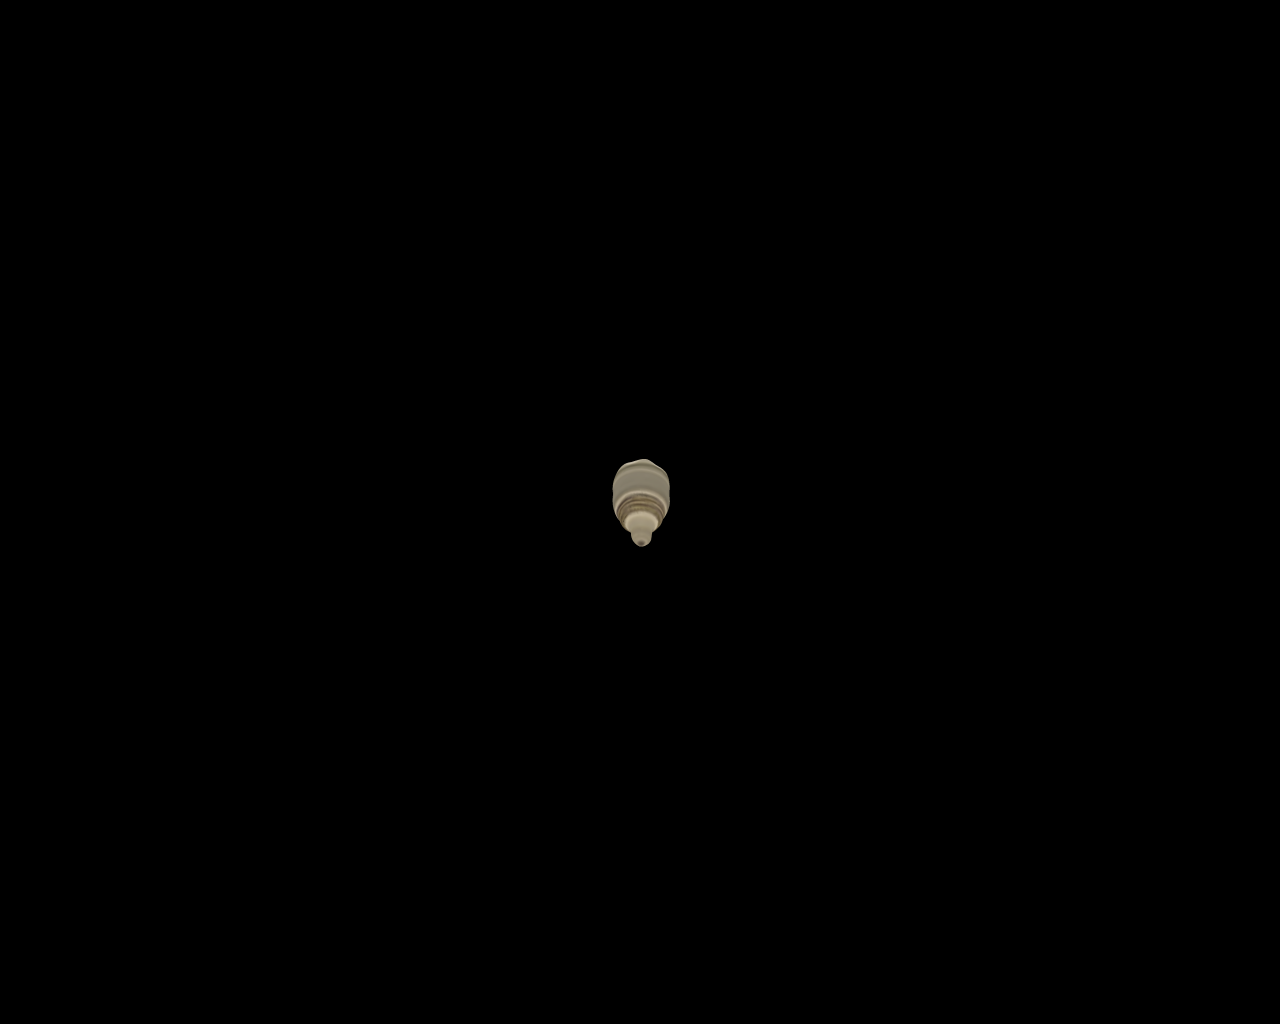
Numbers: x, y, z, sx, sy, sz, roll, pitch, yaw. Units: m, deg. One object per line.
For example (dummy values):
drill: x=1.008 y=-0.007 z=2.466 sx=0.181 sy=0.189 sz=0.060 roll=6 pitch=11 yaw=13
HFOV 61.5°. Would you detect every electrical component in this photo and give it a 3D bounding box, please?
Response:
electrical component: x=0.001 y=-0.003 z=0.650 sx=0.035 sy=0.035 sz=0.061 roll=0 pitch=45 yaw=0
